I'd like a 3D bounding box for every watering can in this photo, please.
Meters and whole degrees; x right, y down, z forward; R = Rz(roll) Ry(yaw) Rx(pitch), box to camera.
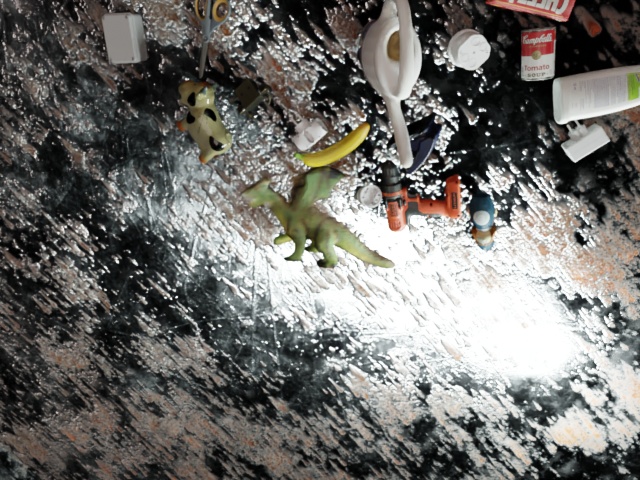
[{"bbox_3d":[0.152,-0.342,1.091,0.104,0.228,0.342,-6,111,-6],"label":"watering can"}]

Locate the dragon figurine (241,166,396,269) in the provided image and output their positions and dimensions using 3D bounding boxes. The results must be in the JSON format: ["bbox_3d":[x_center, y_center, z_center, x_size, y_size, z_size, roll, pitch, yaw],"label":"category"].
[{"bbox_3d":[0.004,-0.065,1.298,0.410,0.123,0.240,8,104,-2],"label":"dragon figurine"}]
